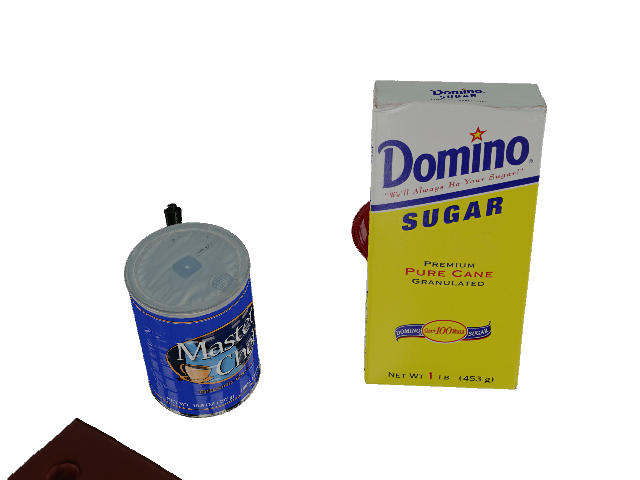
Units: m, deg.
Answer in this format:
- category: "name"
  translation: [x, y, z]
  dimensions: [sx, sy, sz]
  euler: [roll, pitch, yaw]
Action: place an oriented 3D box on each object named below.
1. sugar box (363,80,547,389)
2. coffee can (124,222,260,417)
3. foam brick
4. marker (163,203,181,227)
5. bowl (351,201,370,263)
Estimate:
- category: "sugar box"
  translation: [0.073, -0.001, 0.608]
  dimensions: [0.093, 0.176, 0.048]
  euler: [1, 27, 2]
- category: "coffee can"
  translation: [-0.107, 0.069, 0.915]
  dimensions: [0.103, 0.103, 0.140]
  euler: [-1, -45, 1]
- category: "foam brick"
  translation: [-0.088, 0.123, 0.446]
  dimensions: [0.078, 0.051, 0.052]
  euler: [22, 45, 28]
- category: "marker"
  translation: [-0.157, 0.017, 1.178]
  dimensions: [0.020, 0.121, 0.020]
  euler: [-4, 23, 1]
- category: "bowl"
  translation: [0.109, 0.013, 1.005]
  dimensions: [0.162, 0.055, 0.162]
  euler: [1, 35, -1]
